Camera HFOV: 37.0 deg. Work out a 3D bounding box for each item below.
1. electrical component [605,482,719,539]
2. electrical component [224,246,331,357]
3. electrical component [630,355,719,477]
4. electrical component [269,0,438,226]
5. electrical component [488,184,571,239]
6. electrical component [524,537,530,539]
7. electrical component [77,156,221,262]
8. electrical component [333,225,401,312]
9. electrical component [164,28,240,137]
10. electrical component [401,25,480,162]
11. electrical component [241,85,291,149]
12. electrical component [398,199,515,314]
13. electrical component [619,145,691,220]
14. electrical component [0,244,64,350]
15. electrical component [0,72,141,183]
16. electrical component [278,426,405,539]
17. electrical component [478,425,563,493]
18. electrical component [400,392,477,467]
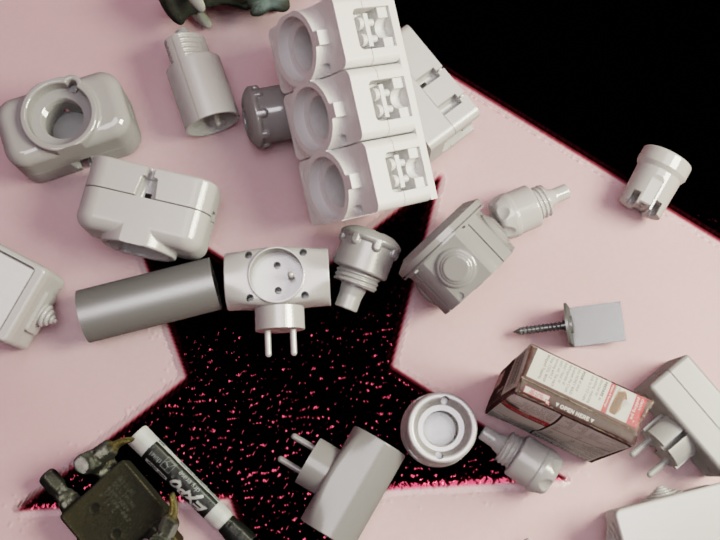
[{"bbox_3d":[0.229,0.203,0.765,0.100,0.048,0.099,-14,80,-3],"label":"electrical component"},{"bbox_3d":[-0.060,0.025,0.797,0.077,0.044,0.079,-3,80,-1],"label":"electrical component"},{"bbox_3d":[0.231,0.118,0.782,0.076,0.047,0.083,-38,82,-7],"label":"electrical component"},{"bbox_3d":[-0.010,-0.113,0.776,0.062,0.089,0.150,-15,94,-34],"label":"electrical component"},{"bbox_3d":[0.131,-0.049,0.819,0.061,0.035,0.035,-23,81,-7],"label":"electrical component"},{"bbox_3d":[0.105,0.240,0.756,0.089,0.050,0.055,-38,82,-7],"label":"electrical component"},{"bbox_3d":[-0.158,-0.042,0.803,0.095,0.053,0.059,13,79,2],"label":"electrical component"},{"bbox_3d":[0.000,0.000,0.804,0.048,0.048,0.062,20,87,3],"label":"electrical component"},{"bbox_3d":[-0.126,-0.149,0.829,0.043,0.043,0.081,-19,80,-4],"label":"electrical component"},{"bbox_3d":[0.040,-0.131,0.825,0.056,0.050,0.089,-37,82,-7],"label":"electrical component"},{"bbox_3d":[-0.058,-0.121,0.826,0.062,0.048,0.048,-12,80,-11],"label":"electrical component"},{"bbox_3d":[0.071,-0.010,0.789,0.080,0.080,0.051,-43,88,-8],"label":"electrical component"},{"bbox_3d":[0.224,-0.066,0.822,0.040,0.040,0.046,29,87,5],"label":"electrical component"},{"bbox_3d":[-0.267,0.015,0.788,0.096,0.061,0.061,27,80,4],"label":"electrical component"},{"bbox_3d":[-0.220,-0.109,0.812,0.095,0.059,0.053,-19,80,-4],"label":"electrical component"},{"bbox_3d":[-0.020,0.147,0.775,0.079,0.043,0.077,30,80,5],"label":"electrical component"},{"bbox_3d":[0.115,0.135,0.784,0.061,0.035,0.035,33,81,8],"label":"electrical component"},{"bbox_3d":[0.058,0.115,0.780,0.055,0.047,0.055,0,79,-1],"label":"electrical component"}]
